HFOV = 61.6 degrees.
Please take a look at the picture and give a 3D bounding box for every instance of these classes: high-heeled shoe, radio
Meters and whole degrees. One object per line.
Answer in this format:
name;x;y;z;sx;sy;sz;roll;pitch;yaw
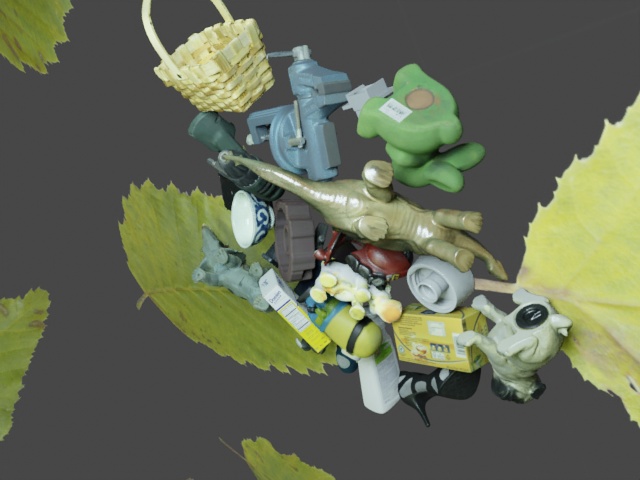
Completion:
high-heeled shoe;0.232;0.258;1.068;0.145;0.086;0.248;-108;36;-49
radio;0.032;0.101;1.141;0.131;0.073;0.229;47;149;9

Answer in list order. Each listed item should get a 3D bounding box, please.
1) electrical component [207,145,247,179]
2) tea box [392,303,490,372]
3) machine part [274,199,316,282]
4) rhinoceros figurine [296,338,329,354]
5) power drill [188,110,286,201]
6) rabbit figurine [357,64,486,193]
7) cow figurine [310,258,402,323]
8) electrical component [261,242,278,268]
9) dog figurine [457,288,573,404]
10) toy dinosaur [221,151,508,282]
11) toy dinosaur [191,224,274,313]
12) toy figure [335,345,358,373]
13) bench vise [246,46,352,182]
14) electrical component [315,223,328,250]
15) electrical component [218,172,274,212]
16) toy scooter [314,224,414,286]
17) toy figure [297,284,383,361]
electrical component;-0.197;-0.179;1.175;0.102;0.078;0.045;39;170;32
tea box;0.212;0.169;0.954;0.170;0.068;0.098;-2;100;54
machine part;-0.052;0.000;1.089;0.179;0.056;0.179;177;90;-75
rhinoceros figurine;-0.011;0.217;1.306;0.112;0.073;0.190;38;145;20
power drill;-0.165;-0.167;1.030;0.207;0.086;0.232;41;-176;29
rabbit figurine;0.148;-0.135;0.754;0.159;0.121;0.170;29;160;22
cow figurine;0.073;0.092;0.990;0.167;0.098;0.068;24;122;-1
electrical component;-0.088;0.043;1.215;0.075;0.048;0.119;33;172;31
dog figurine;0.328;0.180;0.829;0.190;0.121;0.172;50;154;-23
toy dinosaur;0.072;-0.041;0.807;0.471;0.105;0.198;26;172;-8
toy dinosaur;-0.177;0.106;1.368;0.405;0.131;0.192;30;-178;18
toy figure;0.066;0.249;1.256;0.064;0.058;0.154;0;129;6
bench vise;-0.053;-0.205;0.914;0.241;0.129;0.223;3;121;46
electrical component;-0.002;-0.003;1.093;0.021;0.063;0.094;18;159;-7
electrical component;-0.164;-0.096;1.217;0.134;0.058;0.114;30;143;33
toy scooter;0.068;0.021;0.955;0.184;0.135;0.075;40;144;18
toy figure;0.039;0.155;1.039;0.180;0.082;0.089;45;149;16
